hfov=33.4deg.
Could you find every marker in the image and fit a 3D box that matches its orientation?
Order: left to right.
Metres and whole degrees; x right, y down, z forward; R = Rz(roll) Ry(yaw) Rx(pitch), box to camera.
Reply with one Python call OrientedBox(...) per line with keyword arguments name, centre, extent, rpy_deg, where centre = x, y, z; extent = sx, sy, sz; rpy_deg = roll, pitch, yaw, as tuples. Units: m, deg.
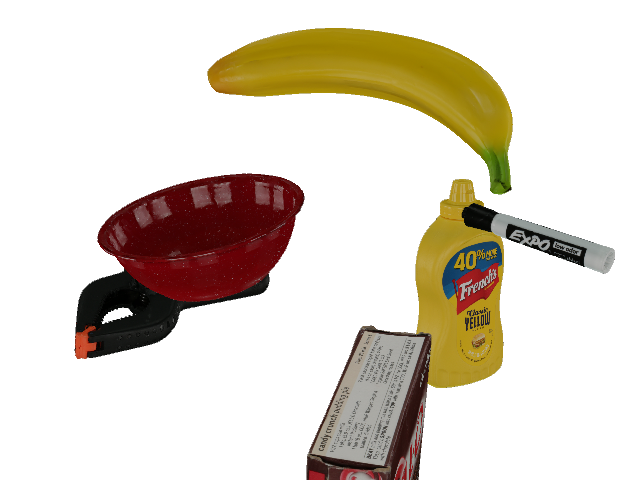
OrientedBox(name="marker", centre=(0.157, -0.004, 0.784), extent=(0.121, 0.020, 0.020), rpy_deg=(22, 13, 35))

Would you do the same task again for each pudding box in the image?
OrientedBox(name="pudding box", centre=(0.022, 0.103, 0.475), extent=(0.039, 0.090, 0.113), rpy_deg=(8, 26, 9))

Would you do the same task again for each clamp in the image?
OrientedBox(name="clamp", centre=(-0.171, 0.046, 1.023), extent=(0.165, 0.036, 0.209), rpy_deg=(26, 36, 25))

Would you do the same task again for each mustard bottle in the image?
OrientedBox(name="mustard bottle", centre=(0.132, 0.037, 1.008), extent=(0.096, 0.192, 0.058), rpy_deg=(-11, 17, -34))

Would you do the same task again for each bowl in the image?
OrientedBox(name="bowl", centre=(-0.087, 0.002, 0.830), extent=(0.162, 0.055, 0.162), rpy_deg=(-10, 23, 4))

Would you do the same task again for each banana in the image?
OrientedBox(name="banana", centre=(0.029, -0.089, 0.602), extent=(0.198, 0.069, 0.037), rpy_deg=(22, -30, 26))
